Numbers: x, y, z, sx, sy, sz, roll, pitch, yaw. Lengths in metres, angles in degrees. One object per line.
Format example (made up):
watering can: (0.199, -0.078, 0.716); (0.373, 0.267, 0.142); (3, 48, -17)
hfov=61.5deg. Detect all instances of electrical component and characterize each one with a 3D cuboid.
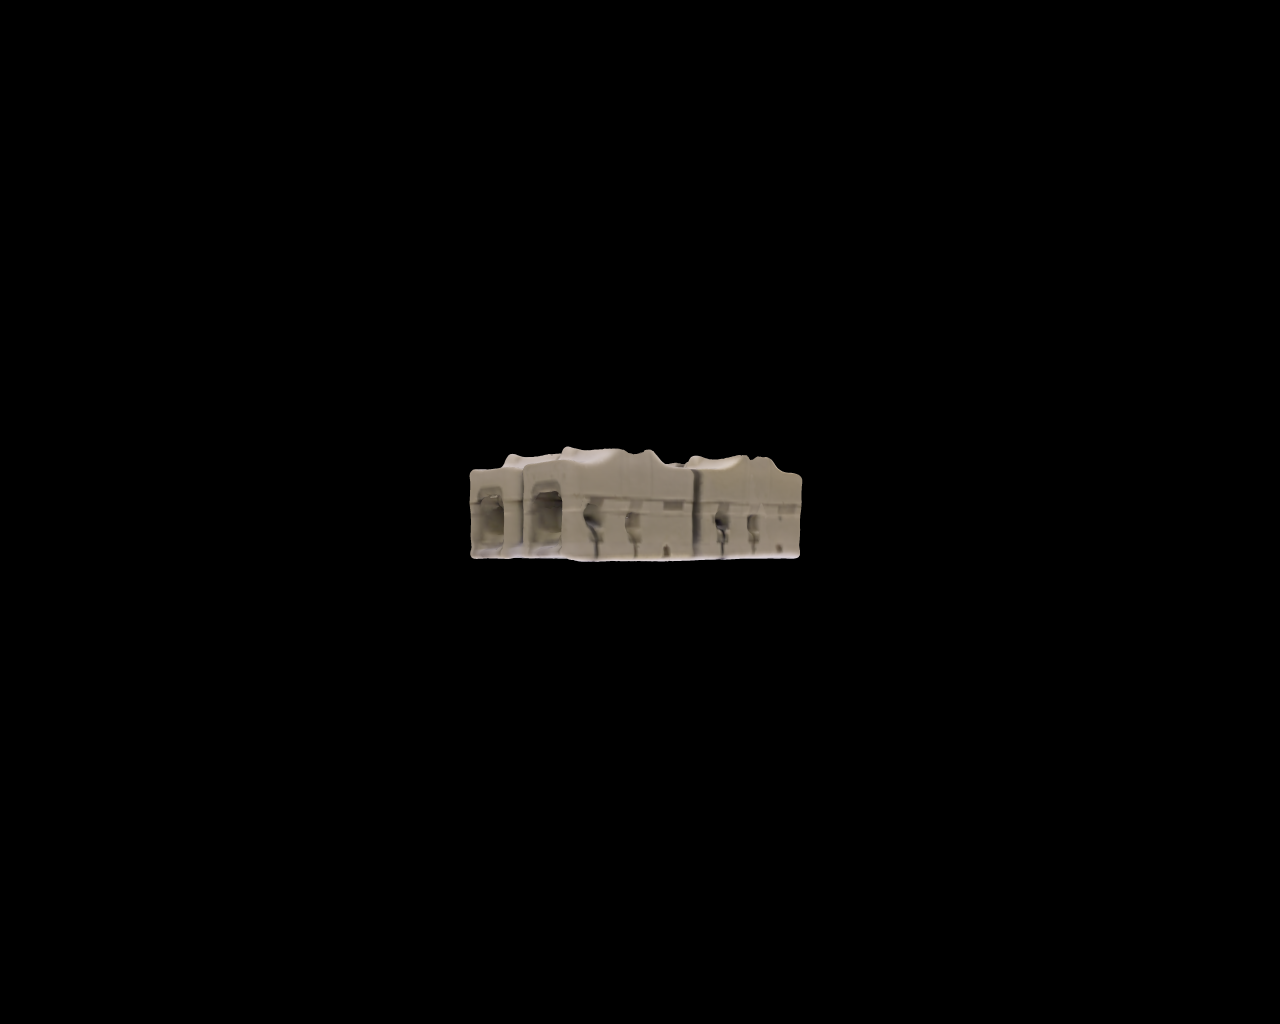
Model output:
electrical component: (0.001, -0.003, 0.650); (0.186, 0.060, 0.105); (2, -2, -40)
